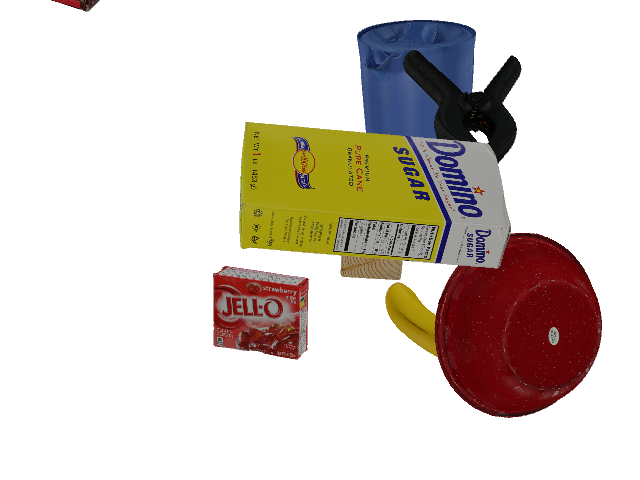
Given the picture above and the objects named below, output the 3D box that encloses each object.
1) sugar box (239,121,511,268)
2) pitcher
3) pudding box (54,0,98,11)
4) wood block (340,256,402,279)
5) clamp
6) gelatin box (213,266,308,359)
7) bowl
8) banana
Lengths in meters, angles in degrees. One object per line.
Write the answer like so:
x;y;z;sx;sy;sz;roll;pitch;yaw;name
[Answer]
0.034;-0.032;0.722;0.176;0.048;0.093;2;43;-4;sugar box
0.120;-0.132;1.249;0.149;0.243;0.145;-5;25;-4;pitcher
-0.193;-0.222;0.806;0.090;0.039;0.113;18;38;5;pudding box
0.081;-0.027;1.629;0.091;0.090;0.206;3;25;2;wood block
0.137;-0.131;1.041;0.120;0.039;0.171;4;45;4;clamp
-0.057;0.067;0.998;0.089;0.073;0.030;8;18;18;gelatin box
0.180;0.076;0.898;0.161;0.162;0.055;0;5;-21;bowl
0.117;0.089;1.104;0.069;0.037;0.198;5;17;-39;banana
